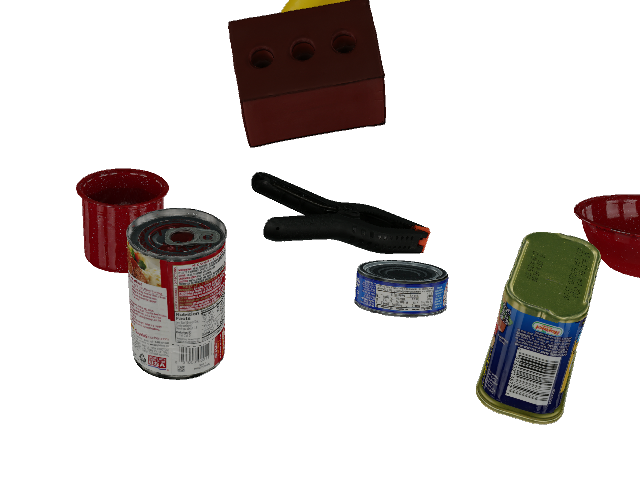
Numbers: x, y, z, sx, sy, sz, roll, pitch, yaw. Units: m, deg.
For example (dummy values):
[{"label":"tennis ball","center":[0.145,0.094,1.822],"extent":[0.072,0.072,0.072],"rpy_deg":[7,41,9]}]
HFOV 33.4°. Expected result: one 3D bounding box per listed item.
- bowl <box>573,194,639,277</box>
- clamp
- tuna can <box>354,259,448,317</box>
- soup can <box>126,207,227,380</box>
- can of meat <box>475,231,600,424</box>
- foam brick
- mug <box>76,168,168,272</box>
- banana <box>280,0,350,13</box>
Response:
[{"label":"bowl","center":[0.331,-0.001,1.055],"extent":[0.162,0.055,0.162],"rpy_deg":[1,17,0]},{"label":"clamp","center":[0.022,-0.018,1.191],"extent":[0.210,0.036,0.164],"rpy_deg":[15,21,-7]},{"label":"tuna can","center":[0.075,0.043,0.983],"extent":[0.086,0.034,0.086],"rpy_deg":[3,12,-1]},{"label":"soup can","center":[-0.099,0.038,0.746],"extent":[0.068,0.102,0.068],"rpy_deg":[2,30,-2]},{"label":"can of meat","center":[0.142,0.053,0.690],"extent":[0.057,0.084,0.102],"rpy_deg":[16,34,13]},{"label":"foam brick","center":[-0.007,-0.090,0.576],"extent":[0.078,0.053,0.051],"rpy_deg":[-10,-23,1]},{"label":"mug","center":[-0.205,-0.025,1.113],"extent":[0.093,0.081,0.117],"rpy_deg":[0,28,-9]},{"label":"banana","center":[0.020,-0.211,0.763],"extent":[0.070,0.197,0.037],"rpy_deg":[-8,-40,39]}]
